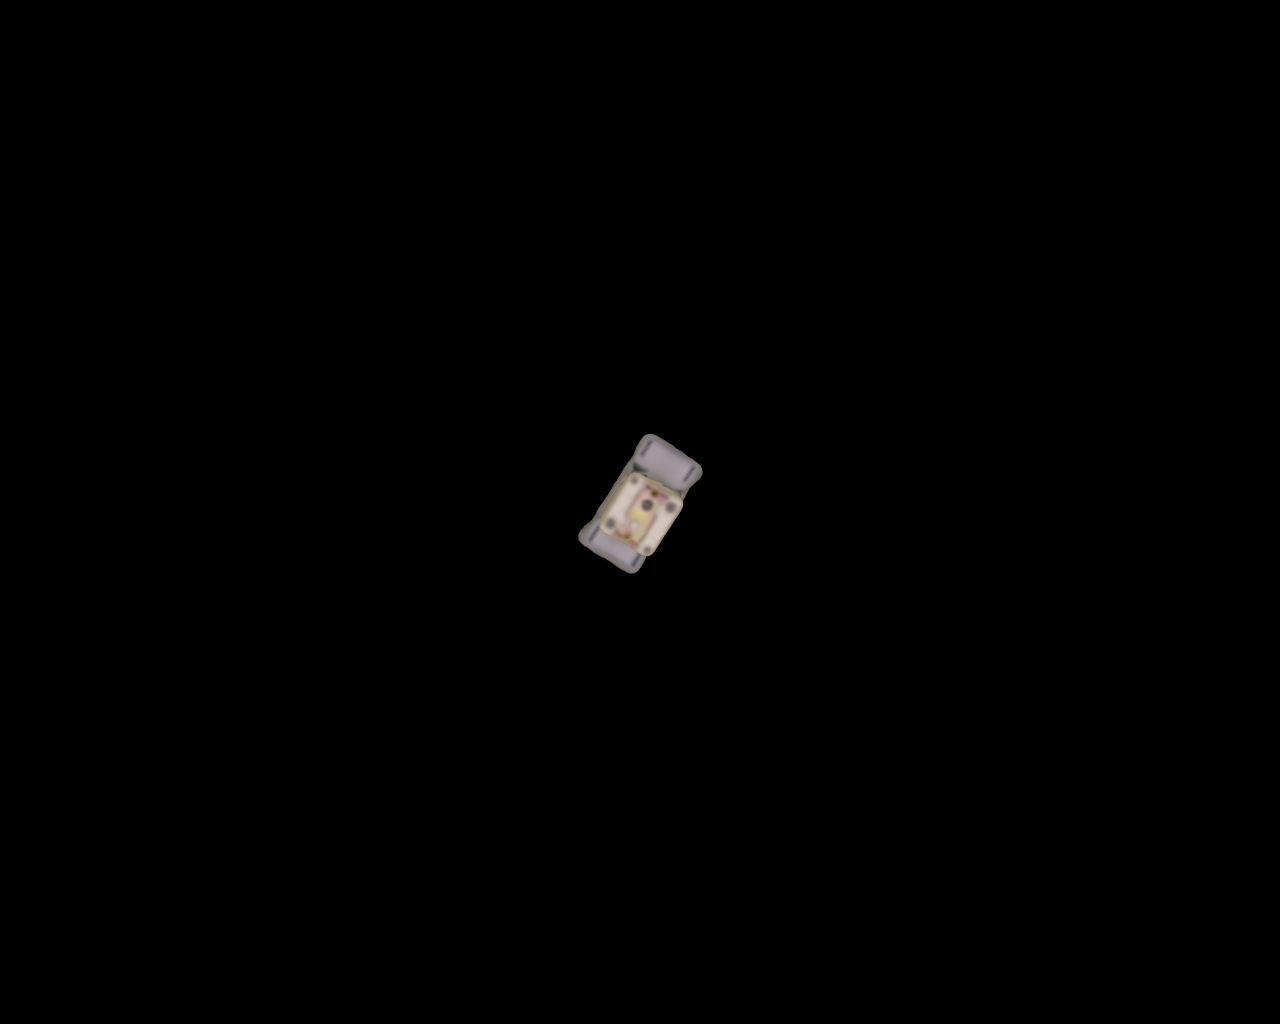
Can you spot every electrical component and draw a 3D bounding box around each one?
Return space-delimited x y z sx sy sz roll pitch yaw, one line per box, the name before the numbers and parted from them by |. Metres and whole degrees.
electrical component | 0.001 -0.003 0.650 0.042 0.081 0.064 31 8 -5
